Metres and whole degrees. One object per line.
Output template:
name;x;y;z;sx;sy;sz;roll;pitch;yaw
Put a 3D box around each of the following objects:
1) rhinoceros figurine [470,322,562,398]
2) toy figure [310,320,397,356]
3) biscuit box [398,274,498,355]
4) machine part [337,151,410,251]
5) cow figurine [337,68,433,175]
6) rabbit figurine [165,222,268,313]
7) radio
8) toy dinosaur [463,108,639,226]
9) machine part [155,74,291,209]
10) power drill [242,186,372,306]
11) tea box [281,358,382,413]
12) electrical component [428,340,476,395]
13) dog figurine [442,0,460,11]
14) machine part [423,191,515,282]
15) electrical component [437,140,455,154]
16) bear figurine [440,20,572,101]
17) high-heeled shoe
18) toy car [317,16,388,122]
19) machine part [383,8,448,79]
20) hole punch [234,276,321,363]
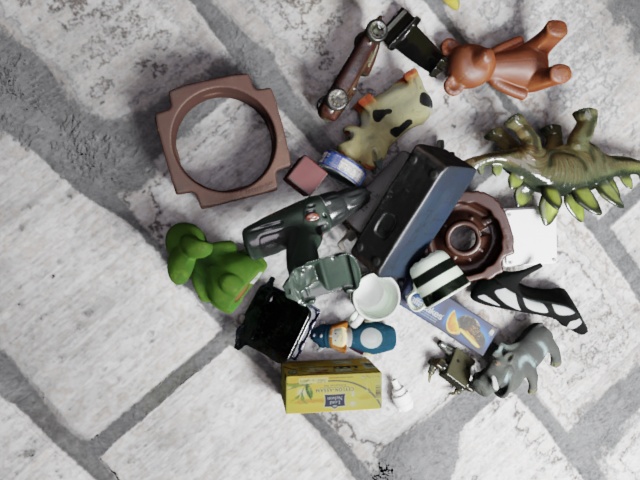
rhinoceros figurine;0.367;0.230;1.006;0.190;0.073;0.112;-34;116;-15
toy figure;0.060;0.175;0.982;0.154;0.057;0.064;3;54;-8
biscuit box;0.230;0.136;1.005;0.202;0.059;0.063;32;88;-9
machine part;0.116;-0.076;0.965;0.243;0.079;0.079;-45;99;-5
cow figurine;0.116;-0.203;0.959;0.195;0.085;0.127;-33;92;-7
rabbit figurine;-0.197;0.040;0.896;0.170;0.159;0.121;37;96;5
radio;0.155;-0.044;0.903;0.073;0.131;0.229;40;112;29
toy dinosaur;0.463;-0.132;0.987;0.471;0.105;0.198;-6;81;-14
machine part;-0.162;-0.165;0.910;0.201;0.087;0.200;-16;96;-10
power drill;-0.002;-0.003;0.839;0.232;0.207;0.085;-18;131;-4
tea box;0.017;0.257;0.957;0.170;0.098;0.068;-1;93;-8
electrical component;0.252;0.249;1.026;0.102;0.045;0.078;32;59;-12
dog figurine;0.165;-0.463;0.941;0.219;0.108;0.191;33;87;-12
machine part;0.262;-0.004;0.981;0.180;0.056;0.179;1;94;12
electrical component;0.229;-0.139;0.988;0.021;0.063;0.094;-2;92;-9
bear figurine;0.326;-0.322;0.965;0.196;0.132;0.120;1;84;-15
high-heeled shoe;0.408;0.137;1.040;0.145;0.086;0.248;-34;115;23
toy car;0.059;-0.296;0.939;0.053;0.089;0.202;32;86;-10
machine part;0.171;-0.349;0.963;0.084;0.039;0.139;-41;80;2
hole punch;-0.070;0.148;0.952;0.116;0.092;0.142;26;91;20
